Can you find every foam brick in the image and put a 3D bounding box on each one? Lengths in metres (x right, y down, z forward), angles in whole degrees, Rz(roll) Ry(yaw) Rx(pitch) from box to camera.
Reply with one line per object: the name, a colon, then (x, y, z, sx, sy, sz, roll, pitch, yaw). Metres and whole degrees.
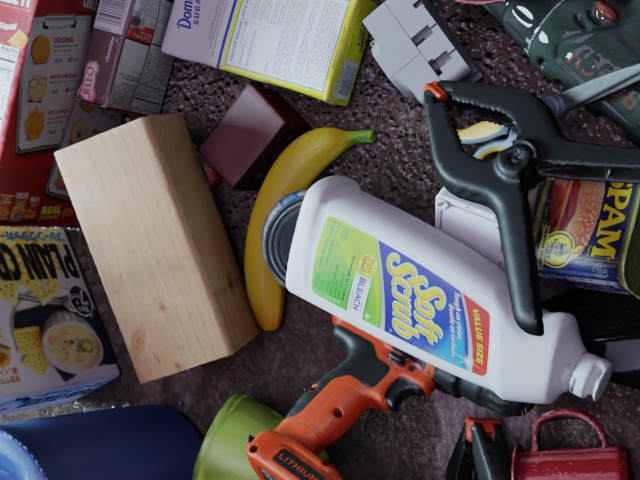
foam brick: (-0.057, -0.088, 0.924, 0.051, 0.052, 0.078, 46, 108, 18)

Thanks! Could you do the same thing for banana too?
banana: (-0.026, -0.020, 0.917, 0.070, 0.037, 0.198, 31, 102, 21)

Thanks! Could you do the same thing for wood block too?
wood block: (-0.134, 0.004, 0.910, 0.090, 0.090, 0.206, -19, 93, 15)

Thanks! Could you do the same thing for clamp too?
clamp: (0.126, 0.226, 0.818, 0.120, 0.039, 0.171, 7, 92, 61)
clamp: (0.140, -0.041, 0.755, 0.164, 0.036, 0.210, -47, 58, -6)

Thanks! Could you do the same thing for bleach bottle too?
bleach bottle: (0.095, 0.043, 0.783, 0.251, 0.067, 0.103, 25, 113, 28)

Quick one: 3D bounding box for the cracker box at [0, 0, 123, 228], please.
cracker box: (-0.246, -0.121, 0.949, 0.072, 0.164, 0.214, 17, 96, 21)

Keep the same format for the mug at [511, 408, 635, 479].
mug: (0.189, 0.183, 0.791, 0.082, 0.093, 0.117, -8, 80, 19)

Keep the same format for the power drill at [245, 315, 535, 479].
power drill: (0.049, 0.135, 0.822, 0.185, 0.057, 0.187, 26, 62, 32)

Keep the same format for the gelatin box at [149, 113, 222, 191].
gelatin box: (-0.140, -0.060, 0.973, 0.089, 0.030, 0.073, 43, 106, 19)

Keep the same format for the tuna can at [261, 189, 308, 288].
tuna can: (-0.006, 0.001, 0.888, 0.086, 0.034, 0.086, -2, 103, -7)

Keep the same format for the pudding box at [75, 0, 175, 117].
pudding box: (-0.167, -0.169, 0.954, 0.039, 0.090, 0.113, 20, 97, 21)

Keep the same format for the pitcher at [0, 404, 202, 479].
pitcher: (-0.207, 0.200, 0.883, 0.145, 0.242, 0.149, -35, 76, 20)

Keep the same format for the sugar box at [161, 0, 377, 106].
sugar box: (-0.047, -0.183, 0.925, 0.176, 0.048, 0.093, 21, 97, 27)

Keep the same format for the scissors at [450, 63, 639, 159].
scissors: (0.171, -0.080, 0.799, 0.202, 0.016, 0.096, 3, 107, 49)

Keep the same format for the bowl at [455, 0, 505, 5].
bowl: (0.141, -0.254, 0.792, 0.162, 0.055, 0.162, -24, 45, 26)

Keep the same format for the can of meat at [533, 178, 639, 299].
can of meat: (0.207, -0.012, 0.783, 0.084, 0.057, 0.102, 7, 75, 44)
